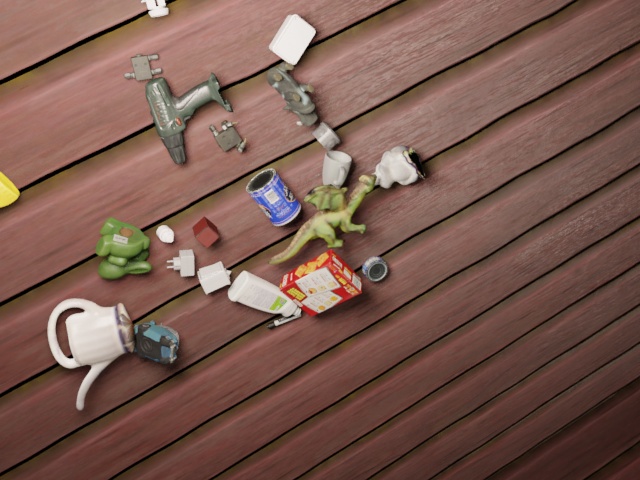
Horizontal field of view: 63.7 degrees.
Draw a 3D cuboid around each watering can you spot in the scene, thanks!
[{"bbox_3d":[-0.650,0.320,1.499,0.225,0.105,0.343,-13,109,-16],"label":"watering can"}]

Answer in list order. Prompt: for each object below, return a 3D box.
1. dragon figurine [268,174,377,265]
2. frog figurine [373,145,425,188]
[{"bbox_3d":[0.005,-0.078,1.543,0.412,0.124,0.237,-28,139,-11],"label":"dragon figurine"},{"bbox_3d":[0.239,-0.224,1.644,0.158,0.125,0.136,-24,139,33],"label":"frog figurine"}]
